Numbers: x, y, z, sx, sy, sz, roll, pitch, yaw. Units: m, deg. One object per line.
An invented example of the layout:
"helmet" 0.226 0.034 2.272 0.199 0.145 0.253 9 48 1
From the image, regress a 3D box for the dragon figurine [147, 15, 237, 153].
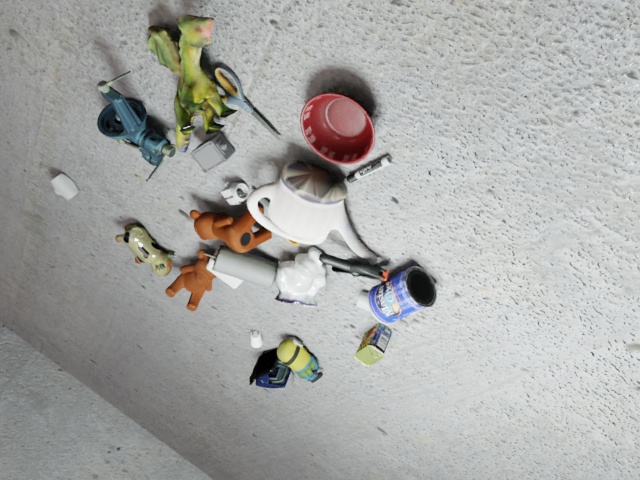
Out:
"dragon figurine" -0.303 -0.348 1.122 0.406 0.123 0.242 -19 97 57

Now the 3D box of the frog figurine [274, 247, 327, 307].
"frog figurine" -0.046 0.087 1.375 0.137 0.123 0.158 17 101 5

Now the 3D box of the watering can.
"watering can" 0.004 -0.060 1.197 0.347 0.106 0.219 19 138 -5
